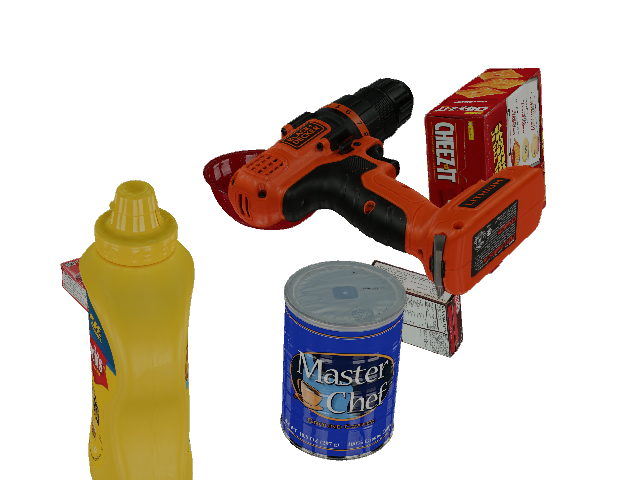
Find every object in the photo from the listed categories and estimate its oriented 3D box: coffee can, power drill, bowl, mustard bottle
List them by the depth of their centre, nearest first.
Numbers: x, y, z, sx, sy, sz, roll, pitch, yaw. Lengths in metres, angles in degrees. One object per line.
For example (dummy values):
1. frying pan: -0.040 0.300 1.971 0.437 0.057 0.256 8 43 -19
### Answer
1. mustard bottle: -0.097 0.055 0.569 0.058 0.192 0.096 -4 34 -15
2. power drill: 0.057 -0.045 0.745 0.188 0.057 0.184 24 48 34
3. coffee can: 0.018 0.103 0.923 0.103 0.140 0.103 2 29 -1
4. bowl: -0.063 -0.056 1.292 0.162 0.055 0.162 4 26 -2

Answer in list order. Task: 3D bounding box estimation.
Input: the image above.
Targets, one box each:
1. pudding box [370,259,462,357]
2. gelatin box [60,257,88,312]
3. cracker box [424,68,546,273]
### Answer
1. pudding box: 0.107 0.079 1.233 0.114 0.090 0.039 15 46 26
2. gelatin box: -0.185 0.041 0.980 0.073 0.030 0.089 -19 41 -36
3. cracker box: 0.177 -0.081 1.127 0.072 0.164 0.213 4 22 26
